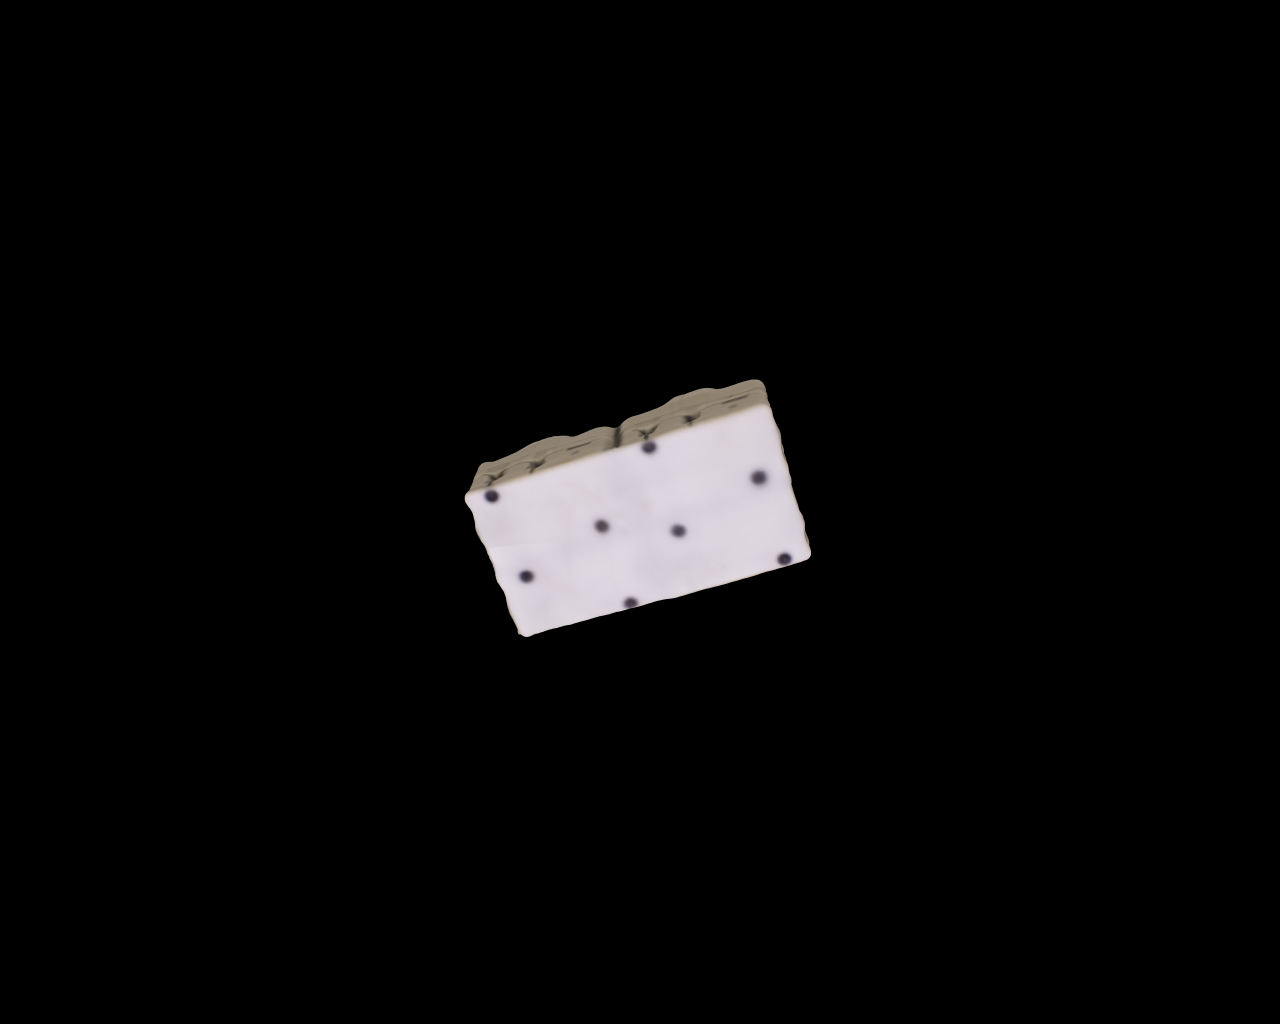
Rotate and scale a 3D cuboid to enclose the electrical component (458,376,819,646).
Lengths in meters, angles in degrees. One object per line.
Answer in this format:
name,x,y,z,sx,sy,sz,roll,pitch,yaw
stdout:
electrical component,0.001,-0.003,0.650,0.186,0.105,0.060,-17,22,7
